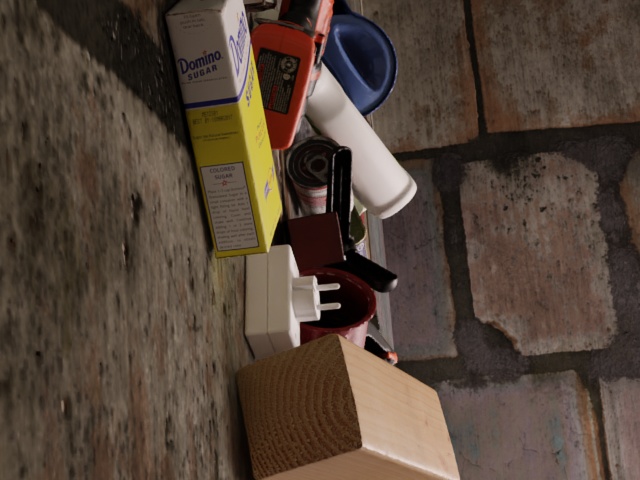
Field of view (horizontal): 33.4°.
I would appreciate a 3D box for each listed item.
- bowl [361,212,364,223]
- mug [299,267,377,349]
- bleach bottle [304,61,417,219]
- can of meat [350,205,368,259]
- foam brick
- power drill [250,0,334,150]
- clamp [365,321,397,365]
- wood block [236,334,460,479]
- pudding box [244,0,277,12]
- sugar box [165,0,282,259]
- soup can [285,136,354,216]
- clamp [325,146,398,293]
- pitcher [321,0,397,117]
[{"bbox_3d":[0.030,-0.049,1.524,0.162,0.055,0.162,-6,90,-84],"label":"bowl"},{"bbox_3d":[0.005,0.090,0.952,0.117,0.093,0.081,-124,-148,-48],"label":"mug"},{"bbox_3d":[0.022,-0.135,1.247,0.103,0.068,0.250,47,-3,47],"label":"bleach bottle"},{"bbox_3d":[0.023,-0.005,1.341,0.084,0.057,0.102,79,-10,-52],"label":"can of meat"},{"bbox_3d":[-0.007,0.001,1.096,0.078,0.051,0.053,165,-85,-85],"label":"foam brick"},{"bbox_3d":[-0.032,-0.149,0.957,0.187,0.057,0.184,-77,179,-63],"label":"power drill"},{"bbox_3d":[0.022,0.104,1.148,0.171,0.039,0.120,13,70,-54],"label":"clamp"},{"bbox_3d":[0.028,0.152,0.856,0.205,0.091,0.090,35,37,-57],"label":"wood block"},{"bbox_3d":[-0.066,-0.259,0.938,0.090,0.039,0.113,-66,148,-78],"label":"pudding box"},{"bbox_3d":[-0.065,-0.086,0.760,0.093,0.048,0.176,-81,165,-66],"label":"sugar box"},{"bbox_3d":[0.001,-0.065,1.233,0.102,0.068,0.068,73,12,-62],"label":"soup can"},{"bbox_3d":[0.025,0.018,1.169,0.210,0.036,0.164,114,-40,-57],"label":"clamp"},{"bbox_3d":[0.030,-0.231,1.412,0.145,0.149,0.243,37,14,-9],"label":"pitcher"}]
